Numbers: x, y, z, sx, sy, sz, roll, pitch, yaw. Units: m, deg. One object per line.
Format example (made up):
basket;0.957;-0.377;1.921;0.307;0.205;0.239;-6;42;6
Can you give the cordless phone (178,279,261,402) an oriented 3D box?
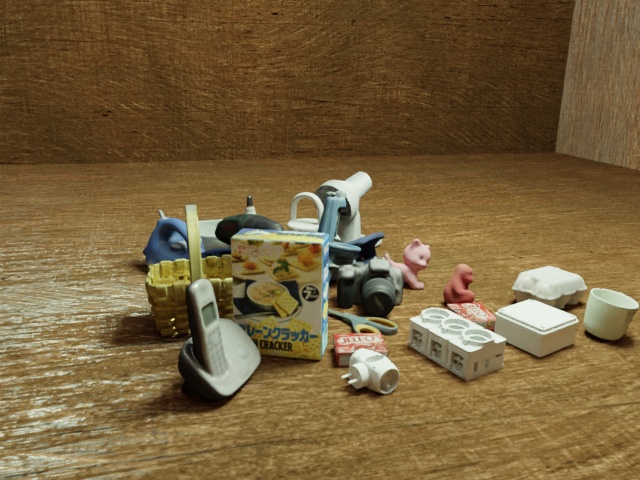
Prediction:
cordless phone;-0.157;0.139;0.890;0.094;0.185;0.148;6;17;16

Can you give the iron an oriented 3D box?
iron;-0.325;0.018;1.364;0.119;0.141;0.257;-14;22;-40

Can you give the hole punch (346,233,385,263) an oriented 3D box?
hole punch;0.102;0.021;1.466;0.100;0.091;0.109;15;22;39

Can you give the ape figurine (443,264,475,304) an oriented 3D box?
ape figurine;0.304;0.097;1.224;0.076;0.092;0.078;8;18;23

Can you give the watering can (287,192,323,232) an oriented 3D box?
watering can;-0.031;-0.026;1.436;0.100;0.194;0.173;3;17;8

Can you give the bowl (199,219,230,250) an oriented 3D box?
bowl;-0.283;-0.001;1.547;0.167;0.075;0.167;1;17;0

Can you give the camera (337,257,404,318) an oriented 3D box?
camera;0.105;0.098;1.193;0.143;0.101;0.137;2;17;4

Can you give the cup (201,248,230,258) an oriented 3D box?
cup;-0.229;0.073;1.265;0.117;0.095;0.092;3;17;8

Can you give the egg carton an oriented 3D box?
egg carton;0.497;0.106;1.244;0.151;0.069;0.107;-10;20;-32

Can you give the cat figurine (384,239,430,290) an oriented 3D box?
cat figurine;0.203;0.051;1.325;0.128;0.118;0.067;-4;17;-16

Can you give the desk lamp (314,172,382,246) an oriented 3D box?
desk lamp;0.080;-0.073;1.566;0.117;0.214;0.204;12;20;33

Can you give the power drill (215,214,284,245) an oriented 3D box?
power drill;-0.141;0.043;1.174;0.076;0.208;0.228;-12;21;-36

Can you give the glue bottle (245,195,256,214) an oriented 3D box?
glue bottle;-0.178;-0.030;1.477;0.078;0.173;0.037;-4;17;-16

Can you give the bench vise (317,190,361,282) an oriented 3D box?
bench vise;0.023;0.006;1.288;0.121;0.220;0.208;6;17;17
